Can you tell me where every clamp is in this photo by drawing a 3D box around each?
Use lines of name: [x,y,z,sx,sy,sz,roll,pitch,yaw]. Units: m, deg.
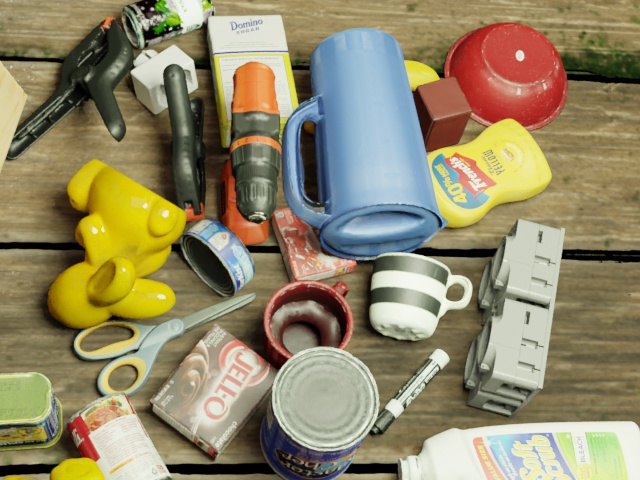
clamp: [-0.260,-0.177,1.225,0.165,0.036,0.210,1,53,29]
clamp: [-0.150,-0.109,1.195,0.039,0.120,0.171,-11,68,10]

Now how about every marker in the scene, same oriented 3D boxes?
marker: [0.095,0.164,1.146,0.020,0.020,0.121,41,66,12]

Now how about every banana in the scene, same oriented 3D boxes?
banana: [0.066,-0.181,1.299,0.197,0.037,0.070,-14,66,-14]

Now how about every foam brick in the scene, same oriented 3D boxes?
foam brick: [0.141,-0.149,1.271,0.051,0.078,0.053,-16,68,-13]

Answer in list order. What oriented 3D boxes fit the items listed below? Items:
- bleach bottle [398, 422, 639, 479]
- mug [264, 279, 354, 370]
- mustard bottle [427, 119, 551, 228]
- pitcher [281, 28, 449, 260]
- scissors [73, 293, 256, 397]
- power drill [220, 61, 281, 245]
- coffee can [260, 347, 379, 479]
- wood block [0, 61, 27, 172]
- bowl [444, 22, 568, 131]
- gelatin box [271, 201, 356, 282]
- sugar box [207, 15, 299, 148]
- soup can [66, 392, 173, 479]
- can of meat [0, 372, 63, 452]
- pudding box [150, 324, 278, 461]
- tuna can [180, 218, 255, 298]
bleach bottle: [0.207,0.242,1.101,0.250,0.068,0.102,-2,64,-6]
mug: [-0.009,0.092,1.132,0.093,0.081,0.117,34,65,9]
mustard bottle: [0.168,-0.067,1.246,0.191,0.058,0.096,-24,73,-18]
pitcher: [0.043,-0.110,1.175,0.145,0.149,0.243,-16,63,17]
scissors: [-0.159,0.114,1.138,0.201,0.016,0.096,-7,67,-11]
power drill: [-0.073,-0.069,1.142,0.057,0.188,0.184,3,62,-8]
coffee can: [-0.003,0.178,1.058,0.102,0.140,0.103,3,64,-6]
wood block: [-0.403,-0.095,1.152,0.091,0.090,0.206,1,62,17]
bowl: [0.240,-0.216,1.330,0.162,0.055,0.162,3,64,-6]
gelatin box: [-0.008,0.001,1.204,0.073,0.030,0.089,-13,67,-14]
sugar box: [-0.080,-0.191,1.269,0.093,0.048,0.176,-3,54,-10]
soup can: [-0.198,0.212,1.056,0.068,0.068,0.102,-27,71,-19]
can of meat: [-0.310,0.170,1.052,0.102,0.084,0.057,-3,65,-9]
pudding box: [-0.108,0.157,1.110,0.090,0.039,0.113,35,65,9]
tuna can: [-0.110,0.018,1.152,0.086,0.086,0.033,43,64,13]
